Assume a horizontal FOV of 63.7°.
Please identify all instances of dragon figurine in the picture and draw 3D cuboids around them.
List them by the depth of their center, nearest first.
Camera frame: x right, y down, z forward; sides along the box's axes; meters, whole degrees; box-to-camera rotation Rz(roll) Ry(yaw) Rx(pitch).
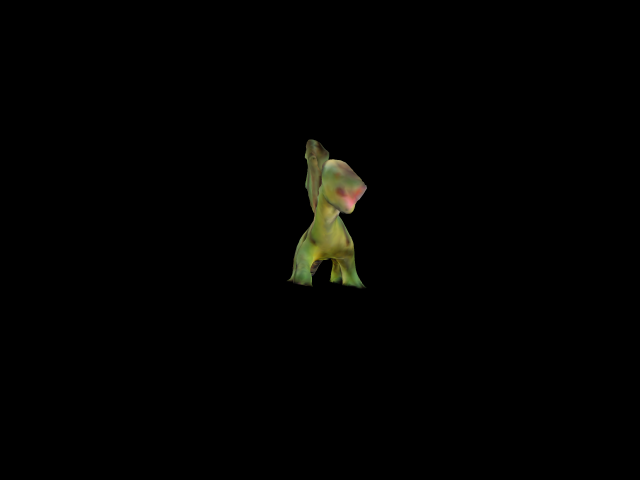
[{"bbox_3d":[0.003,-0.043,0.850,0.122,0.243,0.410,0,0,-11],"label":"dragon figurine"}]
